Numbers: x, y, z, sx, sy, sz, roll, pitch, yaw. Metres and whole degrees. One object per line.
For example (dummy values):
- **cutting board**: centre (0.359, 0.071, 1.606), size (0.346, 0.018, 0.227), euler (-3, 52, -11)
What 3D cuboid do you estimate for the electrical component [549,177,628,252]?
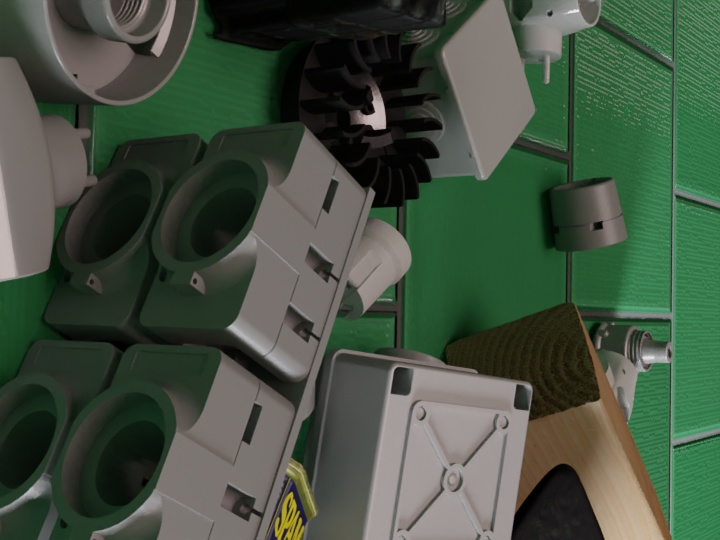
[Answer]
- **electrical component**: centre (0.174, -0.043, 0.825), size (0.055, 0.055, 0.047), euler (-24, 105, -53)

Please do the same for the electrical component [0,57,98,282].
- **electrical component**: centre (-0.129, -0.038, 0.399), size (0.079, 0.043, 0.077), euler (-18, 104, -54)

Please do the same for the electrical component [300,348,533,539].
- **electrical component**: centre (0.028, 0.101, 0.545), size (0.109, 0.056, 0.108), euler (13, 85, -41)

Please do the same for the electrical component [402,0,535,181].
- **electrical component**: centre (0.061, -0.113, 0.668), size (0.099, 0.048, 0.099), euler (-52, 130, -42)

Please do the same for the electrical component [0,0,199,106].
- **electrical component**: centre (-0.112, -0.115, 0.428), size (0.099, 0.064, 0.099), euler (-36, 132, -52)

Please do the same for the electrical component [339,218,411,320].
- **electrical component**: centre (0.000, 0.000, 0.589), size (0.046, 0.040, 0.040), euler (-48, 128, -37)

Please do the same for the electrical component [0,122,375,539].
- **electrical component**: centre (-0.077, 0.034, 0.419), size (0.060, 0.105, 0.186), euler (44, 55, -45)

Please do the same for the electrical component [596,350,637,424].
- **electrical component**: centre (0.182, 0.092, 0.843), size (0.077, 0.043, 0.079), euler (-56, 133, -39)

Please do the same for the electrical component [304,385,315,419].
- **electrical component**: centre (-0.060, 0.042, 0.496), size (0.079, 0.044, 0.077), euler (-37, 119, -51)

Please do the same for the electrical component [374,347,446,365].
- **electrical component**: centre (0.031, 0.094, 0.627), size (0.079, 0.043, 0.077), euler (36, 61, -49)

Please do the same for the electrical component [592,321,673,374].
- **electrical component**: centre (0.227, 0.067, 0.892), size (0.048, 0.062, 0.048), euler (1, 89, -55)

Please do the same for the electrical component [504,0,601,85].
- **electrical component**: centre (0.118, -0.163, 0.725), size (0.043, 0.077, 0.079), euler (8, 83, -55)
